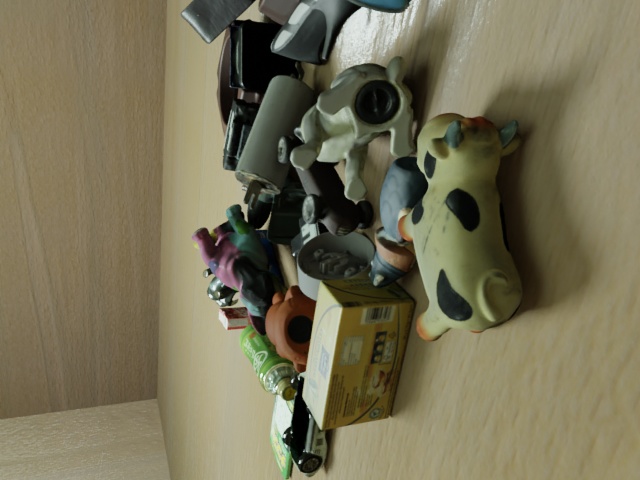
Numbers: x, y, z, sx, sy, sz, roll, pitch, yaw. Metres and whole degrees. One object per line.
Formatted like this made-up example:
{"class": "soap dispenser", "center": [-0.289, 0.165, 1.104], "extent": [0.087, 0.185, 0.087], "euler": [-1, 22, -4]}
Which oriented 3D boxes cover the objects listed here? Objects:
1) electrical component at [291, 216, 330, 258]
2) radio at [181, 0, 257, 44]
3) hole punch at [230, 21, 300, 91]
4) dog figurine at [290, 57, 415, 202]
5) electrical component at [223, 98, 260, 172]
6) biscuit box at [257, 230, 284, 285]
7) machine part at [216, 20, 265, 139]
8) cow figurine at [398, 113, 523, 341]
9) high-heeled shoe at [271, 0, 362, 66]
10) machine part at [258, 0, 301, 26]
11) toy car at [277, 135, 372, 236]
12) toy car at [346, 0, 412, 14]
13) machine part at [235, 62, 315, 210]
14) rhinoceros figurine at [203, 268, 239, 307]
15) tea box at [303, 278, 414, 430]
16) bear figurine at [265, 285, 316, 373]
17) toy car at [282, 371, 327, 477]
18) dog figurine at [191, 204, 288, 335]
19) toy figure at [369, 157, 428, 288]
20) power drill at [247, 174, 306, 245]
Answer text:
{"class": "electrical component", "center": [-0.002, -0.002, 0.801], "extent": [0.119, 0.048, 0.075], "euler": [134, 131, -60]}
{"class": "radio", "center": [-0.166, -0.447, 0.975], "extent": [0.131, 0.073, 0.230], "euler": [-33, 27, 23]}
{"class": "hole punch", "center": [-0.098, -0.311, 0.922], "extent": [0.092, 0.116, 0.142], "euler": [23, 115, 58]}
{"class": "dog figurine", "center": [0.037, -0.161, 0.659], "extent": [0.172, 0.121, 0.191], "euler": [-41, 25, 19]}
{"class": "electrical component", "center": [-0.129, -0.175, 0.916], "extent": [0.134, 0.058, 0.114], "euler": [-118, 39, -65]}
{"class": "biscuit box", "center": [-0.116, 0.069, 1.064], "extent": [0.062, 0.059, 0.203], "euler": [110, 148, -44]}
{"class": "machine part", "center": [-0.143, -0.313, 1.073], "extent": [0.201, 0.087, 0.201], "euler": [120, 140, -52]}
{"class": "cow figurine", "center": [0.122, -0.020, 0.461], "extent": [0.127, 0.085, 0.195], "euler": [130, 136, -66]}
{"class": "high-heeled shoe", "center": [-0.006, -0.329, 0.767], "extent": [0.249, 0.086, 0.145], "euler": [42, 120, 61]}
{"class": "machine part", "center": [-0.040, -0.414, 0.797], "extent": [0.179, 0.056, 0.179], "euler": [-162, 90, -73]}
{"class": "toy car", "center": [0.000, -0.079, 0.738], "extent": [0.202, 0.089, 0.053], "euler": [64, 143, 43]}
{"class": "toy car", "center": [0.063, -0.324, 0.564], "extent": [0.103, 0.109, 0.161], "euler": [-107, 31, -72]}
{"class": "machine part", "center": [-0.068, -0.160, 0.825], "extent": [0.079, 0.079, 0.243], "euler": [-17, 53, 67]}
{"class": "rhinoceros figurine", "center": [-0.201, 0.080, 1.211], "extent": [0.073, 0.112, 0.190], "euler": [47, 127, 18]}
{"class": "tea box", "center": [0.043, 0.134, 0.642], "extent": [0.068, 0.098, 0.169], "euler": [-132, 47, -57]}
{"class": "bear figurine", "center": [-0.015, 0.129, 0.794], "extent": [0.196, 0.132, 0.120], "euler": [119, 148, -81]}
{"class": "toy car", "center": [-0.015, 0.282, 0.845], "extent": [0.074, 0.056, 0.201], "euler": [42, 131, 52]}
{"class": "dog figurine", "center": [-0.131, 0.059, 0.966], "extent": [0.219, 0.108, 0.191], "euler": [56, 169, 5]}
{"class": "toy figure", "center": [0.086, -0.011, 0.579], "extent": [0.058, 0.064, 0.154], "euler": [24, 125, 25]}
{"class": "power drill", "center": [-0.076, -0.075, 0.952], "extent": [0.207, 0.086, 0.231], "euler": [-113, 33, -56]}
